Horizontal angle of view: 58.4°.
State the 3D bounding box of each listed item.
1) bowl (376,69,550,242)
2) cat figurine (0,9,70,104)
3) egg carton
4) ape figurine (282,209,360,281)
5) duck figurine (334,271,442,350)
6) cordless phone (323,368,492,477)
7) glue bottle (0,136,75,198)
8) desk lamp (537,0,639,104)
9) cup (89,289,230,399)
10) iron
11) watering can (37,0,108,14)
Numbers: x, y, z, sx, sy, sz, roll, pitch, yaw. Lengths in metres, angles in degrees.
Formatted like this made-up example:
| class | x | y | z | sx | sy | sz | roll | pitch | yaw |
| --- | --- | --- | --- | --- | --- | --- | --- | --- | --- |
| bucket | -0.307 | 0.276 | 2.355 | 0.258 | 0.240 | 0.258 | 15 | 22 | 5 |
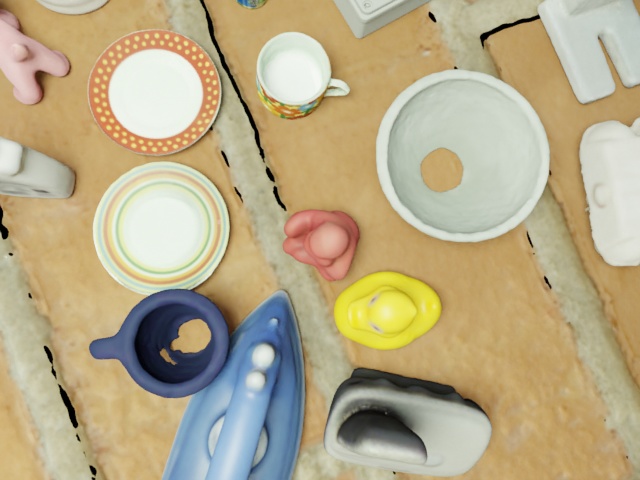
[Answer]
| class | x | y | z | sx | sy | sz | roll | pitch | yaw |
| --- | --- | --- | --- | --- | --- | --- | --- | --- | --- |
| bowl | 0.133 | -0.077 | 0.568 | 0.167 | 0.074 | 0.167 | 0 | 84 | -4 |
| cat figurine | -0.313 | -0.197 | 0.524 | 0.128 | 0.117 | 0.067 | 36 | 83 | 0 |
| egg carton | 0.322 | -0.050 | 0.583 | 0.107 | 0.069 | 0.150 | -8 | 85 | -5 |
| ape figurine | 0.005 | 0.002 | 0.542 | 0.076 | 0.092 | 0.078 | -23 | 86 | -6 |
| duck figurine | 0.068 | 0.067 | 0.543 | 0.104 | 0.086 | 0.077 | -5 | 85 | -5 |
| cordless phone | 0.082 | 0.171 | 0.485 | 0.147 | 0.185 | 0.094 | 8 | 84 | -3 |
| glue bottle | -0.275 | -0.068 | 0.486 | 0.078 | 0.173 | 0.037 | 5 | 84 | -4 |
| desk lamp | 0.299 | -0.266 | 0.530 | 0.118 | 0.213 | 0.203 | -22 | 86 | -6 |
| cup | -0.138 | 0.092 | 0.520 | 0.118 | 0.095 | 0.092 | -5 | 85 | -5 |
| iron | -0.069 | 0.167 | 0.495 | 0.118 | 0.141 | 0.258 | 15 | 83 | -2 |
| watering can | -0.244 | -0.296 | 0.500 | 0.101 | 0.194 | 0.173 | 43 | 83 | 1 |
